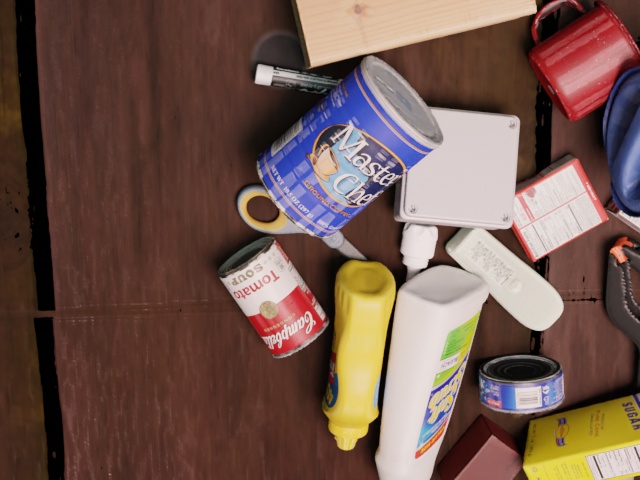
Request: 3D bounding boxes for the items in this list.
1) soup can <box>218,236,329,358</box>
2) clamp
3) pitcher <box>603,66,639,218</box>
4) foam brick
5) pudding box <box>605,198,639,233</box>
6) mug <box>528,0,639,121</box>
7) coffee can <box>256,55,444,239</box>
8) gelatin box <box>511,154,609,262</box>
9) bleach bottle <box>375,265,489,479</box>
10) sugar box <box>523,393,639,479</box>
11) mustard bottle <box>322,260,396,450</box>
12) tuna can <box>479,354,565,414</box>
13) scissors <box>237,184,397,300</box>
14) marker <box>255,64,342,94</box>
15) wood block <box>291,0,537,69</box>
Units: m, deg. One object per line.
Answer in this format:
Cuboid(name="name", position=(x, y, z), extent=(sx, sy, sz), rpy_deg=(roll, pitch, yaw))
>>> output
Cuboid(name="soup can", position=(-0.046, 0.055, 1.049), extent=(0.068, 0.068, 0.102), rpy_deg=(-32, 104, 4))
Cuboid(name="clamp", position=(0.347, 0.097, 1.090), extent=(0.165, 0.036, 0.210), rpy_deg=(-35, 92, 37))
Cuboid(name="pitcher", position=(0.390, -0.090, 0.947), extent=(0.242, 0.149, 0.145), rpy_deg=(-2, 119, -10))
Cuboid(name="foam brick", position=(0.170, 0.235, 1.120), extent=(0.053, 0.051, 0.078), rpy_deg=(37, 98, -13))
Cuboid(name="pudding box", position=(0.359, -0.036, 1.074), extent=(0.113, 0.039, 0.090), rpy_deg=(33, 100, -9))
Cuboid(name="mug", position=(0.245, -0.176, 1.010), extent=(0.081, 0.093, 0.117), rpy_deg=(-32, 78, 9))
Cuboid(name="coffee can", position=(0.026, -0.083, 0.968), extent=(0.140, 0.102, 0.102), rpy_deg=(-40, 104, 22))
Cuboid(name="gelatin box", position=(0.232, -0.032, 1.069), extent=(0.089, 0.030, 0.073), rpy_deg=(-30, 105, 6))
Cuboid(name="bleach bottle", position=(0.104, 0.157, 1.080), extent=(0.068, 0.102, 0.251), rpy_deg=(23, 118, 31))
Cuboid(name="sugar box", position=(0.296, 0.199, 1.070), extent=(0.176, 0.093, 0.048), rpy_deg=(-22, 106, 23))
Cuboid(name="mustard bottle", position=(0.035, 0.123, 1.055), extent=(0.058, 0.096, 0.192), rpy_deg=(4, 112, -4))
Cuboid(name="tuna can", position=(0.204, 0.145, 1.082), extent=(0.086, 0.086, 0.034), rpy_deg=(-6, 103, -3))
Cuboid(name="scissors", position=(-0.007, 0.001, 1.066), extent=(0.096, 0.016, 0.201), rpy_deg=(-30, 104, 5))
Cuboid(name="marker", position=(-0.002, -0.150, 1.026), extent=(0.121, 0.020, 0.020), rpy_deg=(9, 103, -7))
Cuboid(name="wood block", position=(0.079, -0.225, 0.973), extent=(0.206, 0.090, 0.091), rpy_deg=(-13, 98, -1))
